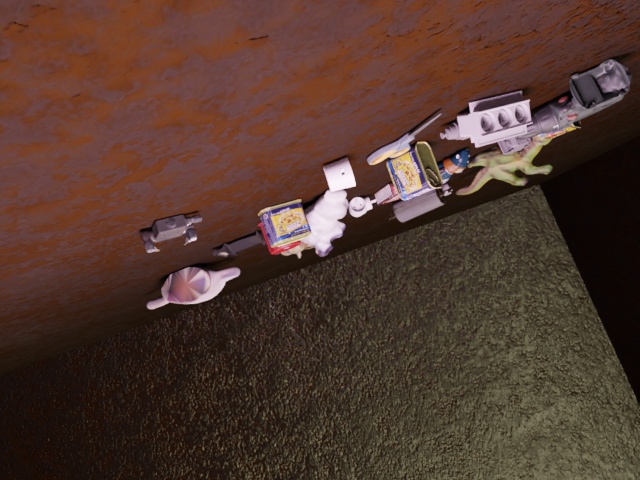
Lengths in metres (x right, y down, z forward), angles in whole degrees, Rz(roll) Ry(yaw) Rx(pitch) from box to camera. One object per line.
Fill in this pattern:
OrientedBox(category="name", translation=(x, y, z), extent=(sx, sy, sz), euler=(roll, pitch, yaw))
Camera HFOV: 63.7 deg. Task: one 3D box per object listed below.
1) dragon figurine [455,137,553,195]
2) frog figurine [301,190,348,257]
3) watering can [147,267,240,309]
OrientedBox(category="dragon figurine", translation=(0.528, -0.230, 1.539), extent=(0.242, 0.124, 0.405), euler=(11, 150, -44))
OrientedBox(category="frog figurine", translation=(0.004, -0.062, 1.227), extent=(0.139, 0.124, 0.155), euler=(-32, 143, -25))
OrientedBox(category="watering can", translation=(-0.417, 0.156, 1.592), extent=(0.347, 0.105, 0.223), euler=(-22, 173, 6))
